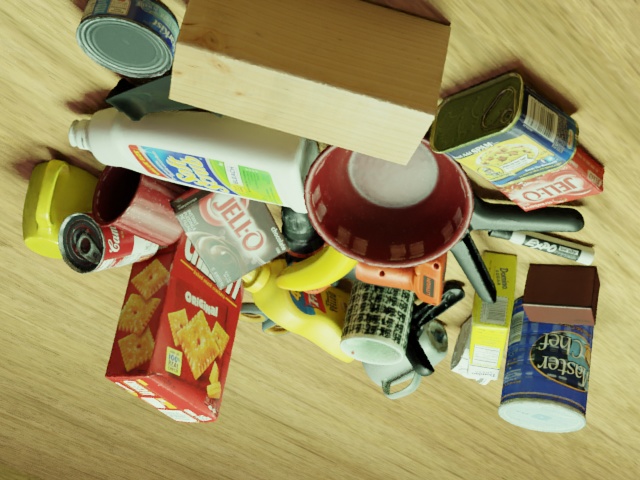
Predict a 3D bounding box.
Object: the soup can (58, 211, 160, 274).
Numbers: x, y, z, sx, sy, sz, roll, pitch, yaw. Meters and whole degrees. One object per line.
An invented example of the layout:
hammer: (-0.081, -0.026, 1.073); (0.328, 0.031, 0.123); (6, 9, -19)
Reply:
soup can: (-0.237, -0.002, 1.213); (0.069, 0.068, 0.102); (-4, -175, 32)

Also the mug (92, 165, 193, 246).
mug: (-0.180, -0.051, 1.158); (0.081, 0.093, 0.117); (26, 123, -38)

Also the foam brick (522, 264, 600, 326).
foam brick: (0.275, 0.063, 1.212); (0.078, 0.051, 0.053); (3, 154, 21)

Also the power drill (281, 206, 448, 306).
power drill: (0.050, 0.011, 1.207); (0.188, 0.057, 0.184); (9, 152, 12)

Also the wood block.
wood block: (-0.010, -0.143, 0.865); (0.206, 0.090, 0.090); (15, 155, -5)

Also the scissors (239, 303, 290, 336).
scissors: (-0.060, 0.093, 1.477); (0.096, 0.016, 0.202); (17, 155, -9)

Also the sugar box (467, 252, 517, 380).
sugar box: (0.203, 0.094, 1.263); (0.048, 0.093, 0.176); (8, 156, 12)

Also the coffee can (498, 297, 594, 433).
coffee can: (0.275, 0.149, 1.289); (0.103, 0.140, 0.103); (10, 155, 5)

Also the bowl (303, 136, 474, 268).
bowl: (0.068, -0.051, 1.024); (0.162, 0.055, 0.162); (6, 128, 7)

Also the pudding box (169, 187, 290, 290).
pudding box: (-0.096, -0.015, 1.145); (0.090, 0.039, 0.113); (-30, 126, -4)

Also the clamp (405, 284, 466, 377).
clamp: (0.118, 0.104, 1.347); (0.039, 0.120, 0.172); (38, 168, -24)

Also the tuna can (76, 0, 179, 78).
tuna can: (-0.166, -0.179, 0.928); (0.086, 0.033, 0.086); (10, 155, 5)

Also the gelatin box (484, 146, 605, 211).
gelatin box: (0.210, -0.062, 1.003); (0.089, 0.030, 0.073); (-13, 145, 44)

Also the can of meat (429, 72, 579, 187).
can of meat: (0.162, -0.093, 0.931); (0.083, 0.057, 0.102); (27, 152, -33)

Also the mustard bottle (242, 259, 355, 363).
mustard bottle: (-0.026, 0.075, 1.328); (0.191, 0.096, 0.058); (31, 125, -28)

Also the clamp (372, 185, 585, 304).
clamp: (0.151, -0.022, 1.092); (0.209, 0.036, 0.165); (31, 135, -19)

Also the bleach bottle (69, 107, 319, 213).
bleach bottle: (-0.130, -0.089, 1.072); (0.251, 0.068, 0.102); (8, 154, 14)

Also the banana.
banana: (0.009, 0.010, 1.141); (0.069, 0.037, 0.198); (34, 143, 4)

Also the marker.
marker: (0.234, 0.002, 1.141); (0.121, 0.020, 0.020); (16, 155, -6)

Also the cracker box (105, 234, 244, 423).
cracker box: (-0.167, 0.096, 1.298); (0.072, 0.213, 0.164); (-3, 151, 26)
